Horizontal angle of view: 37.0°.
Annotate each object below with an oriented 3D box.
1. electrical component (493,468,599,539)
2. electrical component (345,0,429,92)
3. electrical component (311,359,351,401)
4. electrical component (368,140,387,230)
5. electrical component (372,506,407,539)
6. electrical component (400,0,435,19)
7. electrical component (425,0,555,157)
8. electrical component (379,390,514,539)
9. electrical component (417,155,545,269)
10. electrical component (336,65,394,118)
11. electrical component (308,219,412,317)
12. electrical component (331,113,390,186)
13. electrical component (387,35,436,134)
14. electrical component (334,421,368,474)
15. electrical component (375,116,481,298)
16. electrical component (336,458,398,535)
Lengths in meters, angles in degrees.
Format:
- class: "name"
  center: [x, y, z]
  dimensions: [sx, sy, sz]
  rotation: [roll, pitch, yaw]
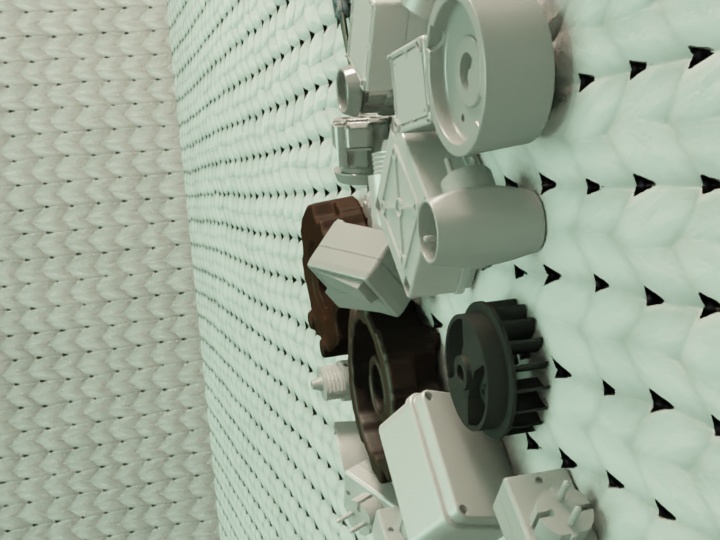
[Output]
- class: "electrical component"
  center: [0.128, 0.165, 0.695]
  dimensions: [0.075, 0.047, 0.083]
  rotation: [100, 158, -46]
- class: "electrical component"
  center: [0.026, -0.194, 0.899]
  dimensions: [0.061, 0.061, 0.096]
  rotation: [-113, 22, -46]
- class: "electrical component"
  center: [-0.011, 0.115, 1.130]
  dimensions: [0.043, 0.081, 0.043]
  rotation: [174, 90, -75]
- class: "electrical component"
  center: [0.029, -0.077, 0.971]
  dimensions: [0.043, 0.043, 0.081]
  rotation: [179, 85, -75]
- class: "electrical component"
  center: [0.052, 0.230, 0.970]
  dimensions: [0.076, 0.066, 0.047]
  rotation: [99, 158, -46]
- class: "electrical component"
  center: [0.059, -0.228, 0.809]
  dimensions: [0.065, 0.044, 0.044]
  rotation: [106, 154, -44]
- class: "electrical component"
  center: [0.088, -0.129, 0.695]
  dimensions: [0.108, 0.060, 0.108]
  rotation: [174, 90, -75]
- class: "electrical component"
  center: [0.071, 0.154, 0.827]
  dimensions: [0.057, 0.078, 0.113]
  rotation: [-46, 47, 38]
- class: "electrical component"
  center: [0.078, -0.045, 0.738]
  dimensions: [0.044, 0.077, 0.079]
  rotation: [110, 150, -60]
- class: "electrical component"
  center: [0.010, -0.165, 0.984]
  dimensions: [0.066, 0.055, 0.048]
  rotation: [130, 131, -70]
- class: "electrical component"
  center: [0.000, 0.000, 0.971]
  dimensions: [0.096, 0.061, 0.061]
  rotation: [14, 154, 44]
- class: "electrical component"
  center: [0.002, -0.114, 1.025]
  dimensions: [0.078, 0.058, 0.057]
  rotation: [-80, -13, -71]
- class: "electrical component"
  center: [0.061, -0.136, 0.795]
  dimensions: [0.096, 0.061, 0.061]
  rotation: [-174, 78, -75]
- class: "electrical component"
  center: [0.002, 0.208, 1.152]
  dimensions: [0.099, 0.064, 0.099]
  rotation: [174, 90, -75]
- class: "electrical component"
  center: [0.057, -0.052, 0.854]
  dimensions: [0.108, 0.056, 0.108]
  rotation: [101, 157, -48]
- class: "electrical component"
  center: [0.012, 0.234, 1.048]
  dimensions: [0.083, 0.076, 0.047]
  rotation: [28, 127, 40]
